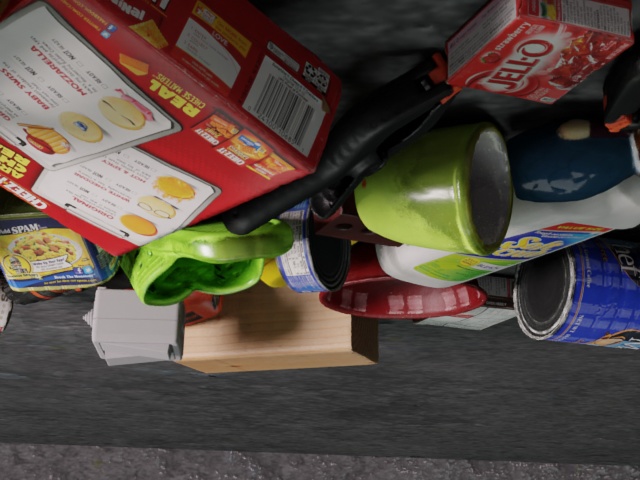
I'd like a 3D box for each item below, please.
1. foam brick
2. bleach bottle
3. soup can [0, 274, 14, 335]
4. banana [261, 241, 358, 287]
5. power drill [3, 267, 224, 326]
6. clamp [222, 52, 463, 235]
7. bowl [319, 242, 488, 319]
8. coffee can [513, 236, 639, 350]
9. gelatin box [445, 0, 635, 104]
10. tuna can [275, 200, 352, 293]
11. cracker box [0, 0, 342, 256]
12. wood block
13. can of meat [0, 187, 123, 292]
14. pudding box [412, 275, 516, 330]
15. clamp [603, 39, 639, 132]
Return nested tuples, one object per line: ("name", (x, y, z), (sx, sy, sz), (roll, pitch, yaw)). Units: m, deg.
("foam brick", (0.039, -0.030, 0.834), (0.078, 0.051, 0.053), (9, 161, -22))
("bleach bottle", (0.166, -0.023, 0.836), (0.102, 0.068, 0.251), (15, 155, -40))
("soup can", (-0.383, 0.062, 1.126), (0.102, 0.068, 0.069), (13, 159, -33))
("banana", (-0.019, 0.011, 1.004), (0.069, 0.037, 0.198), (-11, 169, -23))
("power drill", (-0.206, 0.044, 1.074), (0.187, 0.057, 0.185), (14, 158, -36))
("clamp", (0.025, -0.057, 0.697), (0.172, 0.039, 0.120), (-33, 174, 22))
("bowl", (0.079, 0.033, 1.024), (0.162, 0.055, 0.162), (1, 162, 0))
("coffee can", (0.265, 0.048, 0.983), (0.140, 0.103, 0.103), (8, 161, -19))
("gelatin box", (0.123, -0.111, 0.610), (0.073, 0.030, 0.089), (8, 161, -19))
("tuna can", (-0.006, 0.001, 0.880), (0.034, 0.086, 0.086), (-5, 161, 25))
("cracker box", (-0.117, -0.079, 0.596), (0.164, 0.072, 0.214), (35, 148, -27))
("wood block", (-0.048, 0.091, 1.159), (0.206, 0.090, 0.090), (-6, 162, 20))
("can of meat", (-0.217, -0.007, 0.856), (0.102, 0.057, 0.084), (-3, 129, 14))
("pudding box", (0.163, 0.068, 1.160), (0.090, 0.039, 0.114), (6, 164, -20))
("clamp", (0.251, -0.105, 0.609), (0.164, 0.036, 0.210), (10, 162, -23))
